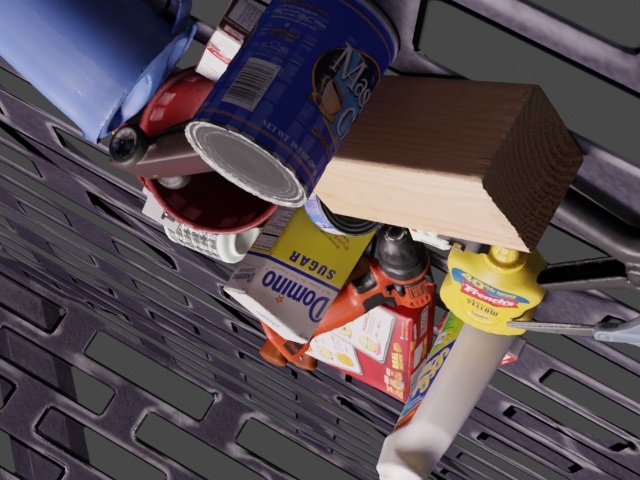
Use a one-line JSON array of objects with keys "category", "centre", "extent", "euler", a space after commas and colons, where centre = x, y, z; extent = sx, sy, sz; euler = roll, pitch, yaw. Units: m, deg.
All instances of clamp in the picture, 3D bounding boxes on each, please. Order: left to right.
[{"category": "clamp", "centre": [0.258, 0.023, 0.858], "extent": [0.210, 0.036, 0.164], "euler": [22, 157, 22]}]

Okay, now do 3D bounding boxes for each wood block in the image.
[{"category": "wood block", "centre": [0.082, -0.066, 0.824], "extent": [0.206, 0.090, 0.090], "euler": [14, 155, 46]}]

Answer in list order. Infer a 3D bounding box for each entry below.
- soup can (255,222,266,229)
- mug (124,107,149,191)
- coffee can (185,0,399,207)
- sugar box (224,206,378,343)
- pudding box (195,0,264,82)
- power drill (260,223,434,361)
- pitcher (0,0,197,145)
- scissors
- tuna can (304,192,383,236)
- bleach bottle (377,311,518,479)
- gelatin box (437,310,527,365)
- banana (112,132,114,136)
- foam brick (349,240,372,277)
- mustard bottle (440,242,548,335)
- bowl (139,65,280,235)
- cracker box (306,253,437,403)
[{"category": "soup can", "centre": [-0.087, -0.047, 1.207], "extent": [0.068, 0.068, 0.102], "euler": [40, 162, -27]}, {"category": "mug", "centre": [-0.162, -0.117, 1.091], "extent": [0.117, 0.081, 0.093], "euler": [60, 163, 2]}, {"category": "coffee can", "centre": [-0.019, -0.110, 0.784], "extent": [0.103, 0.140, 0.103], "euler": [28, 163, 9]}, {"category": "sugar box", "centre": [-0.006, 0.001, 1.016], "extent": [0.093, 0.176, 0.048], "euler": [41, 160, -33]}, {"category": "pudding box", "centre": [-0.053, -0.150, 0.906], "extent": [0.090, 0.039, 0.114], "euler": [32, 165, -8]}, {"category": "power drill", "centre": [0.029, 0.054, 1.119], "extent": [0.184, 0.187, 0.057], "euler": [62, -174, -64]}, {"category": "pitcher", "centre": [-0.227, -0.211, 0.889], "extent": [0.243, 0.149, 0.145], "euler": [40, 172, -5]}, {"category": "scissors", "centre": [0.267, 0.075, 0.967], "extent": [0.202, 0.016, 0.096], "euler": [11, 150, 18]}, {"category": "tuna can", "centre": [0.025, -0.047, 0.983], "extent": [0.086, 0.086, 0.034], "euler": [40, 162, -28]}, {"category": "bleach bottle", "centre": [0.130, 0.168, 1.126], "extent": [0.068, 0.250, 0.103], "euler": [33, 163, -8]}, {"category": "gelatin box", "centre": [0.188, 0.110, 1.246], "extent": [0.089, 0.030, 0.073], "euler": [31, 165, 0]}, {"category": "banana", "centre": [-0.240, -0.149, 1.232], "extent": [0.070, 0.037, 0.198], "euler": [27, 163, 10]}, {"category": "foam brick", "centre": [0.007, 0.000, 1.207], "extent": [0.078, 0.051, 0.053], "euler": [17, 159, 40]}, {"category": "mustard bottle", "centre": [0.168, 0.034, 1.014], "extent": [0.096, 0.058, 0.191], "euler": [26, 162, 11]}, {"category": "bowl", "centre": [-0.090, -0.089, 1.019], "extent": [0.162, 0.162, 0.055], "euler": [28, -161, 10]}, {"category": "cracker box", "centre": [0.034, 0.086, 1.304], "extent": [0.214, 0.072, 0.164], "euler": [24, 142, 24]}]
